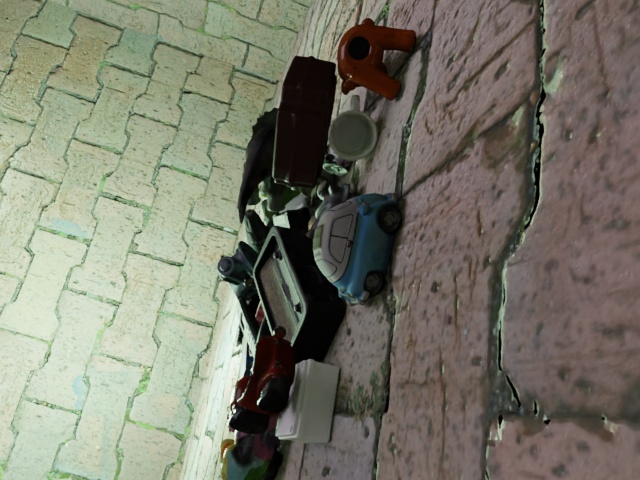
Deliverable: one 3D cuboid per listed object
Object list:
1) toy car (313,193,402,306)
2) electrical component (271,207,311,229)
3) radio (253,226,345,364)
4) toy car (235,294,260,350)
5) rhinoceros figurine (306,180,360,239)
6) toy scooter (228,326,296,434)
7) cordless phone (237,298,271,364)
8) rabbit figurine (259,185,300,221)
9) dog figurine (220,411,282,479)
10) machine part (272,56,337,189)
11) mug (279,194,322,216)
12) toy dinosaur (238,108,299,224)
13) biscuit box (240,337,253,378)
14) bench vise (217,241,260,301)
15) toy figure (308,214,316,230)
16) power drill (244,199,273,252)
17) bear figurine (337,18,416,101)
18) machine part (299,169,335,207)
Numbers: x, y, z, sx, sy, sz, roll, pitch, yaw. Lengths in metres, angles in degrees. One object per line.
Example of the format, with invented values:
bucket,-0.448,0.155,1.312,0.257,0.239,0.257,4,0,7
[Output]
toy car,0.042,0.005,0.735,0.109,0.103,0.161,154,132,-75
electrical component,-0.050,0.001,1.131,0.115,0.058,0.134,180,77,-68
radio,-0.043,0.087,0.922,0.131,0.073,0.230,-65,34,32
toy car,-0.184,0.212,1.507,0.056,0.073,0.201,149,136,-68
rhinoceros figurine,0.026,-0.044,0.924,0.190,0.073,0.112,-106,33,-67
toy scooter,-0.084,0.209,0.816,0.183,0.075,0.135,126,156,-49
cordless phone,-0.119,0.162,1.062,0.184,0.089,0.146,54,145,39
rabbit figurine,-0.084,-0.117,1.404,0.159,0.121,0.170,-39,22,35
dog figurine,-0.093,0.306,0.938,0.192,0.108,0.219,-89,22,-51
machine part,-0.025,-0.209,0.969,0.201,0.087,0.201,-79,-3,-50
mug,-0.035,-0.071,1.229,0.107,0.081,0.109,-36,30,52
toy dinosaur,-0.106,-0.175,1.132,0.405,0.131,0.192,-76,-19,-71
biscuit box,-0.165,0.291,1.357,0.203,0.059,0.062,-103,32,-65
bench vise,-0.140,0.060,1.356,0.240,0.223,0.129,-38,52,8
toy figure,0.000,-0.003,1.031,0.064,0.057,0.154,-14,49,27
power drill,-0.145,-0.033,1.488,0.207,0.086,0.231,-85,-15,-55
bear figurine,0.090,-0.307,0.948,0.196,0.132,0.120,-34,-37,-81
machine part,0.000,-0.176,1.190,0.079,0.079,0.243,122,160,-52
